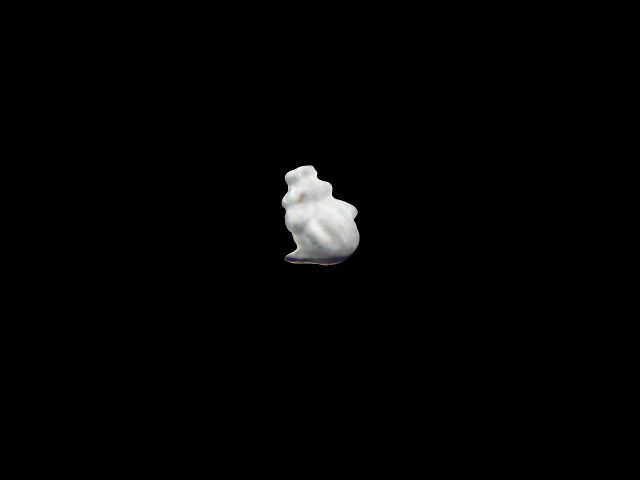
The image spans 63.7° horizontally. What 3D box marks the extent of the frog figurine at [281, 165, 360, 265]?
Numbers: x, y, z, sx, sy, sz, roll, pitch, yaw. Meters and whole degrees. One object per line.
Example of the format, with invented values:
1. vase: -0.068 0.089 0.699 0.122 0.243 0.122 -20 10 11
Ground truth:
1. frog figurine: 0.003 -0.043 0.850 0.138 0.158 0.123 -6 12 -31
